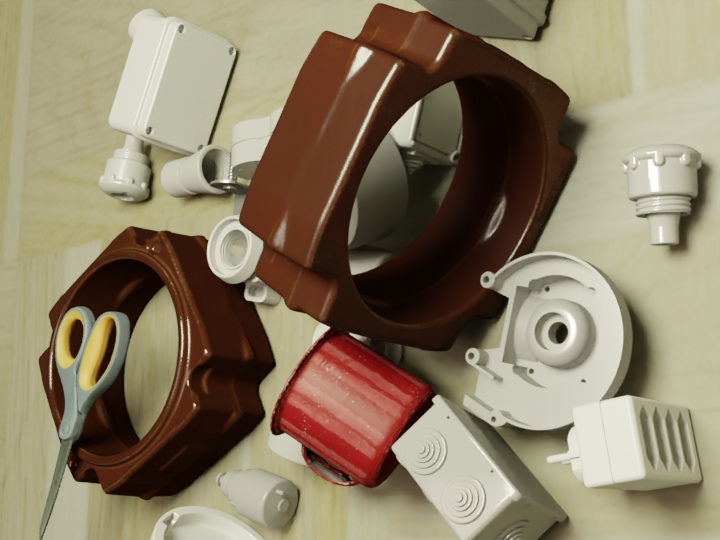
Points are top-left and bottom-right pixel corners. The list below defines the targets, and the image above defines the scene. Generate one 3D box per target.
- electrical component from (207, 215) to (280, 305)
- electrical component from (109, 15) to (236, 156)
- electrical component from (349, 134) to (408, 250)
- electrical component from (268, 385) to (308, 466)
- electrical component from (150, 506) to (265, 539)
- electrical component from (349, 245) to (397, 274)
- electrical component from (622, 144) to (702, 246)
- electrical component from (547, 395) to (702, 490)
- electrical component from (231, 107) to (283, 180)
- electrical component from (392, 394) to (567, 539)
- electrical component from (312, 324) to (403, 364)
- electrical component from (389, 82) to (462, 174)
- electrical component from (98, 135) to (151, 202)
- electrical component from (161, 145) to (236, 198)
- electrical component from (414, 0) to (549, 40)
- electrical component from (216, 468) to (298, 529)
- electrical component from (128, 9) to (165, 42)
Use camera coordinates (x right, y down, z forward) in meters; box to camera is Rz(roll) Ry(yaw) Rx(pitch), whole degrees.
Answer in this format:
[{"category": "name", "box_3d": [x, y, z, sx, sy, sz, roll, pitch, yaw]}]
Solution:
[{"category": "electrical component", "box_3d": [-0.089, -0.014, 0.892, 0.058, 0.057, 0.078, 7, 84, 40]}, {"category": "electrical component", "box_3d": [-0.170, -0.168, 0.981, 0.057, 0.078, 0.113, 20, 93, 44]}, {"category": "electrical component", "box_3d": [-0.024, -0.063, 0.791, 0.108, 0.060, 0.108, 27, 130, 37]}, {"category": "electrical component", "box_3d": [-0.040, 0.119, 0.824, 0.055, 0.055, 0.047, 25, 100, 40]}, {"category": "electrical component", "box_3d": [-0.121, 0.242, 0.831, 0.108, 0.108, 0.060, 46, 115, 37]}, {"category": "electrical component", "box_3d": [0.000, 0.000, 0.826, 0.078, 0.040, 0.040, 17, 91, 41]}, {"category": "electrical component", "box_3d": [0.191, -0.047, 0.677, 0.048, 0.048, 0.062, -5, 84, 39]}, {"category": "electrical component", "box_3d": [0.150, 0.109, 0.648, 0.076, 0.083, 0.047, -19, 68, 35]}, {"category": "electrical component", "box_3d": [-0.048, -0.092, 0.879, 0.138, 0.052, 0.073, -13, 72, 37]}, {"category": "electrical component", "box_3d": [0.076, 0.136, 0.695, 0.048, 0.100, 0.099, -45, 54, 7]}, {"category": "electrical component", "box_3d": [-0.002, 0.056, 0.812, 0.055, 0.045, 0.045, -7, 76, 39]}, {"category": "electrical component", "box_3d": [0.040, -0.119, 0.806, 0.061, 0.062, 0.096, 11, 87, 41]}, {"category": "electrical component", "box_3d": [-0.222, -0.099, 1.032, 0.048, 0.048, 0.062, -2, 72, 40]}, {"category": "electrical component", "box_3d": [-0.149, -0.086, 0.970, 0.065, 0.044, 0.044, -7, 75, 43]}, {"category": "electrical component", "box_3d": [0.079, -0.211, 0.761, 0.078, 0.113, 0.057, 16, 87, 41]}, {"category": "electrical component", "box_3d": [-0.085, 0.177, 0.856, 0.078, 0.040, 0.040, 12, 88, 41]}, {"category": "electrical component", "box_3d": [-0.196, -0.225, 1.043, 0.046, 0.040, 0.040, 47, 110, 30]}]
